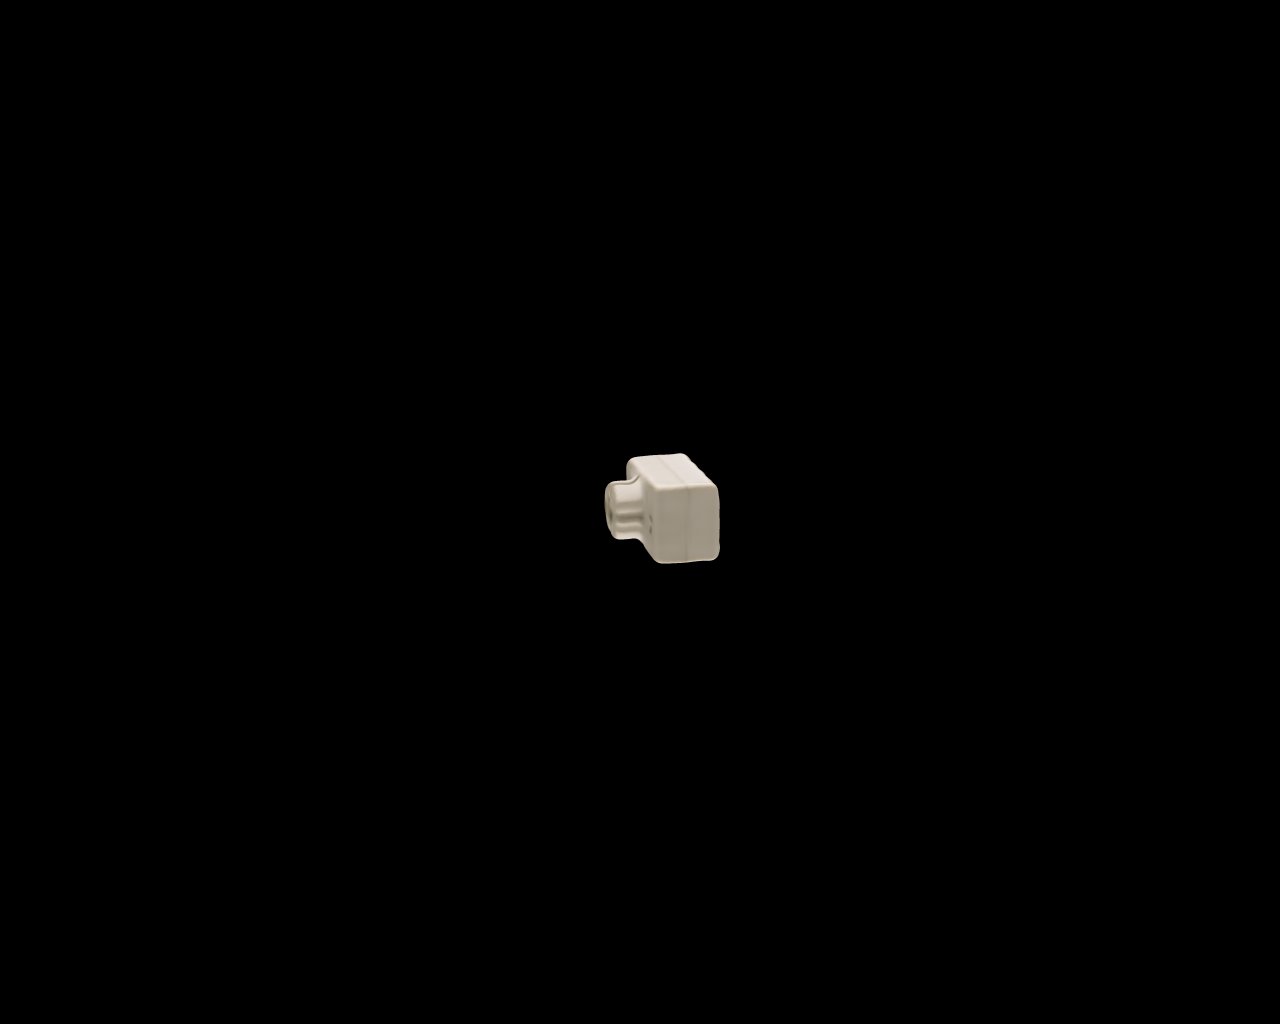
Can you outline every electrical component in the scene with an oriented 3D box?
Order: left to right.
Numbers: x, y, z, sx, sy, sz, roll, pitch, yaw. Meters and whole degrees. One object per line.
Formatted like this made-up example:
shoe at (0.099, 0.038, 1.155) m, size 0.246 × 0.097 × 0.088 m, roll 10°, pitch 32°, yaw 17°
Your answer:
electrical component at (0.001, -0.003, 0.650) m, size 0.076 × 0.047 × 0.083 m, roll -3°, pitch 16°, yaw -11°
